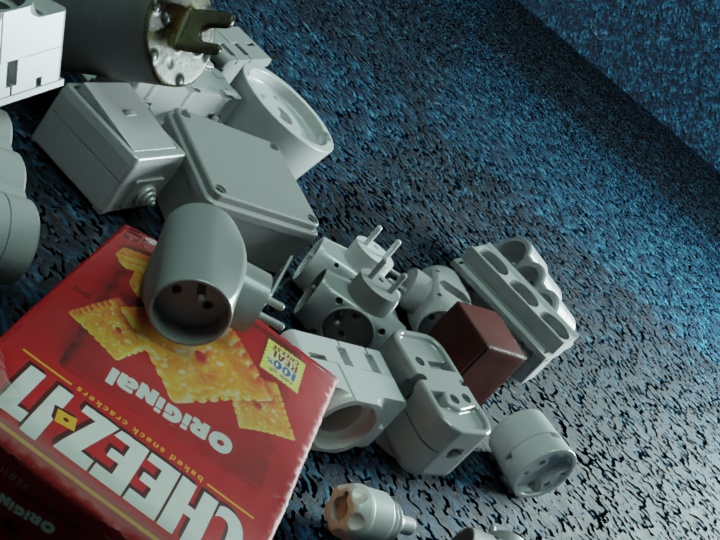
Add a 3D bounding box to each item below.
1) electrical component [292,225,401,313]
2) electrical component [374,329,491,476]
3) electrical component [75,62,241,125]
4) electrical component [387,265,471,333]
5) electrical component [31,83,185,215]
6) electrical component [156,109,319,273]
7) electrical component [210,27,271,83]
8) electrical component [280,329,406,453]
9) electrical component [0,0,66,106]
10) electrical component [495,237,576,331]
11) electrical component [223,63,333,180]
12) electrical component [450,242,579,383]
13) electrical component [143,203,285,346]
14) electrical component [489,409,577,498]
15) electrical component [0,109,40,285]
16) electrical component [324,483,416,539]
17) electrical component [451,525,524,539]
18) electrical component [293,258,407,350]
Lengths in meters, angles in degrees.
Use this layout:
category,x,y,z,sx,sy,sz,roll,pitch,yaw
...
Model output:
category,x,y,z,sx,sy,sz,roll,pitch,yaw
electrical component,0.000,0.000,0.853,0.077,0.079,0.043,36,19,-9
electrical component,0.041,0.098,0.771,0.054,0.059,0.095,14,35,-45
electrical component,-0.160,-0.139,0.876,0.078,0.063,0.121,52,26,23
electrical component,0.055,0.024,0.936,0.079,0.043,0.077,33,25,-17
electrical component,-0.173,-0.087,0.770,0.096,0.061,0.062,46,25,12
electrical component,-0.102,-0.060,0.834,0.109,0.056,0.108,16,34,-43
electrical component,-0.137,-0.202,1.031,0.055,0.050,0.089,45,25,8
electrical component,-0.020,0.083,0.718,0.089,0.050,0.055,18,33,-41
electrical component,-0.273,-0.131,0.614,0.105,0.060,0.186,28,34,19
electrical component,0.181,0.033,1.096,0.073,0.052,0.138,47,16,-36
electrical component,-0.083,-0.125,0.961,0.108,0.060,0.108,41,20,-18
electrical component,0.133,0.041,0.997,0.121,0.063,0.079,48,25,16
electrical component,-0.075,0.009,0.592,0.079,0.043,0.077,29,27,-21
electrical component,0.133,0.142,0.838,0.055,0.055,0.047,19,28,-40
electrical component,-0.241,-0.054,0.627,0.074,0.052,0.138,17,34,-42
electrical component,0.010,0.153,0.663,0.061,0.035,0.035,24,29,-38
electrical component,0.091,0.196,0.697,0.077,0.043,0.079,37,25,-7
electrical component,0.003,0.026,0.813,0.077,0.079,0.044,36,20,-10
